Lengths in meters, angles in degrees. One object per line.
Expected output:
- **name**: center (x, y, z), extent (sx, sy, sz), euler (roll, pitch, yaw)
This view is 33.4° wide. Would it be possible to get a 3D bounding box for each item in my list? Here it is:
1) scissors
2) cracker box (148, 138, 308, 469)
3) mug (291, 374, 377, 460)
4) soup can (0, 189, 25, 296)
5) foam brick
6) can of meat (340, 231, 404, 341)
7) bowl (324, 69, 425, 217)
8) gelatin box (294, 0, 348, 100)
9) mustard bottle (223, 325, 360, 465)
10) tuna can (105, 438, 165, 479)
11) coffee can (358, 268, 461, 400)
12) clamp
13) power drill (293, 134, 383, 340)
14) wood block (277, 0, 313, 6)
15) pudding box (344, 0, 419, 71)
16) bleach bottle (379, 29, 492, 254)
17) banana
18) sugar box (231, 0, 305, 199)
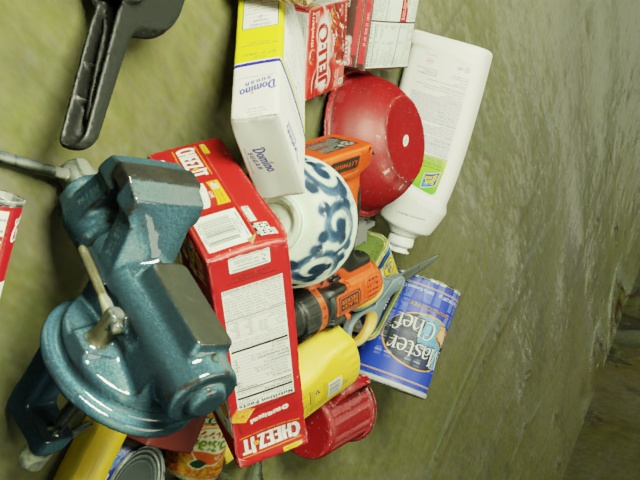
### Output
- **scissors**: center (0.078, 0.068, 1.217), extent (0.201, 0.016, 0.096), euler (-5, 111, -55)
- **cracker box**: center (-0.073, 0.049, 0.867), extent (0.072, 0.164, 0.214), euler (-17, 127, -16)
- **mug**: center (0.011, 0.188, 1.188), extent (0.117, 0.093, 0.081), euler (-43, 165, 34)
- **soup can**: center (-0.227, 0.016, 0.657), extent (0.068, 0.069, 0.102), euler (7, 99, -64)
- **foam brick**: center (-0.141, 0.150, 0.924), extent (0.078, 0.053, 0.051), euler (34, 74, -62)
- **can of meat**: center (0.050, 0.052, 1.239), extent (0.102, 0.058, 0.084), euler (-60, 149, -27)
- **bowl**: center (0.067, -0.105, 1.130), extent (0.161, 0.055, 0.162), euler (6, 83, -58)
- **gelatin box**: center (-0.004, -0.184, 1.023), extent (0.073, 0.030, 0.089), euler (-32, 131, -53)
- **mustard bottle**: center (-0.047, 0.165, 1.073), extent (0.191, 0.058, 0.096), euler (-35, 154, -24)
- **tuna can**: center (-0.172, 0.213, 0.919), extent (0.086, 0.034, 0.086), euler (-40, 139, -49)
- **coffee can**: center (0.105, 0.116, 1.331), extent (0.102, 0.103, 0.140), euler (35, 74, -63)
- **clamp**: center (-0.141, -0.164, 0.732), extent (0.209, 0.036, 0.164), euler (-43, 126, -55)
- **power drill**: center (-0.007, 0.001, 1.032), extent (0.184, 0.057, 0.188), euler (-26, 124, -46)
- **wood block**: center (-0.002, -0.291, 0.897), extent (0.205, 0.091, 0.090), euler (-51, 146, -38)
- **pudding box**: center (0.062, -0.225, 1.120), extent (0.113, 0.039, 0.090), euler (-16, 119, -58)
- **bleach bottle**: center (0.118, -0.109, 1.240), extent (0.068, 0.103, 0.251), euler (-13, 120, -73)
- **banana**: center (-0.182, 0.182, 0.852), extent (0.037, 0.070, 0.197), euler (33, 64, -26)
- **sugar box**: center (-0.041, -0.129, 0.883), extent (0.093, 0.048, 0.176), euler (72, 16, -48)
